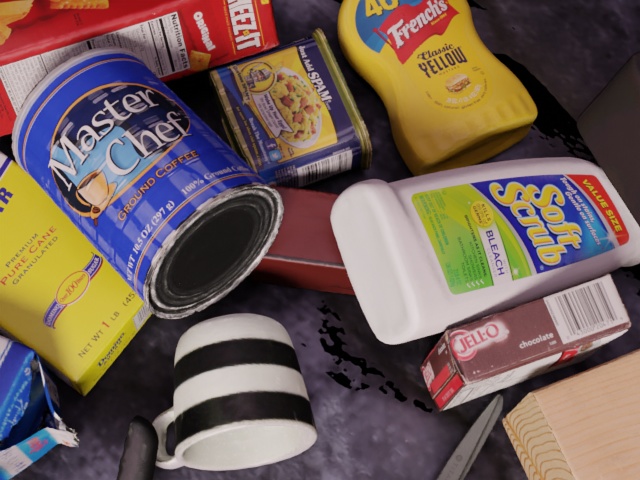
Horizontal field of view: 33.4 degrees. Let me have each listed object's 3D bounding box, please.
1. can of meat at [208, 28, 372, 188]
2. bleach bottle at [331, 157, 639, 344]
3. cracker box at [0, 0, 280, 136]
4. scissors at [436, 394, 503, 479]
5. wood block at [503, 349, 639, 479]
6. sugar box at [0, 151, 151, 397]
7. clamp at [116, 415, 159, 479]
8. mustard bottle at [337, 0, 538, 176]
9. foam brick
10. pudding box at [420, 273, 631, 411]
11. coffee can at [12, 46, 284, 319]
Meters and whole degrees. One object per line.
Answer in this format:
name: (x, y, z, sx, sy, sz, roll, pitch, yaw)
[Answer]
can of meat: (-0.022, -0.084, 0.733, 0.084, 0.057, 0.102, -20, 71, -8)
bleach bottle: (0.137, -0.014, 0.688, 0.250, 0.068, 0.102, -16, 82, -27)
cracker box: (-0.156, -0.174, 0.731, 0.213, 0.072, 0.164, -20, 53, -8)
scissors: (0.072, 0.194, 0.653, 0.201, 0.016, 0.096, -39, 77, -15)
wood block: (0.231, 0.106, 0.655, 0.206, 0.090, 0.091, -20, 72, -10)
sugar box: (-0.194, 0.011, 0.694, 0.176, 0.048, 0.093, 35, 70, 8)
clamp: (-0.128, 0.217, 0.616, 0.164, 0.036, 0.210, -33, 75, -1)
mustard bottle: (0.067, -0.141, 0.759, 0.096, 0.058, 0.192, -25, 72, -11)
foam brick: (-0.005, 0.001, 0.704, 0.078, 0.053, 0.051, 8, 69, -1)
pudding box: (0.125, 0.066, 0.665, 0.113, 0.090, 0.039, -16, 73, -10)
coffee can: (-0.105, -0.036, 0.648, 0.102, 0.103, 0.140, -39, 65, -16)
